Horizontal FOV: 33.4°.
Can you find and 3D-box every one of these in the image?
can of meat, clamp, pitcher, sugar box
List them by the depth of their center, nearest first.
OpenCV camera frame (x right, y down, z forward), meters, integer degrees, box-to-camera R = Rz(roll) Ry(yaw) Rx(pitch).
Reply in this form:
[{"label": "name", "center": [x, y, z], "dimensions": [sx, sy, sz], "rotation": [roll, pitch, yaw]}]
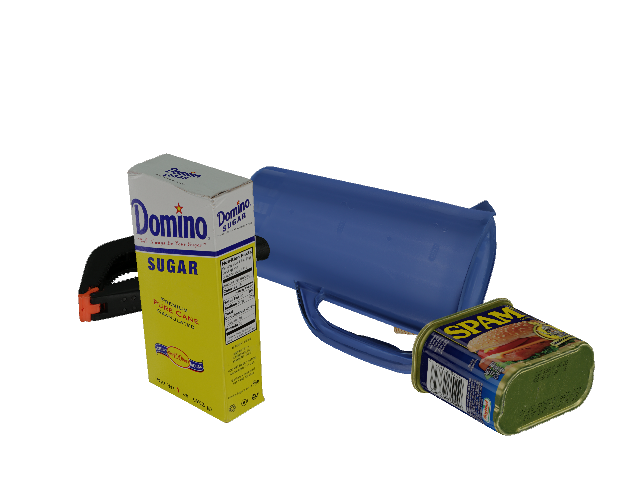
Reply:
[{"label": "can of meat", "center": [0.129, 0.088, 0.749], "dimensions": [0.101, 0.057, 0.084], "rotation": [-14, 27, -35]}, {"label": "sugar box", "center": [-0.089, 0.034, 0.764], "dimensions": [0.093, 0.176, 0.048], "rotation": [18, 33, 39]}, {"label": "clamp", "center": [-0.153, 0.011, 0.983], "dimensions": [0.165, 0.036, 0.209], "rotation": [25, 38, 31]}, {"label": "pitcher", "center": [0.037, 0.017, 1.013], "dimensions": [0.243, 0.145, 0.149], "rotation": [16, 21, 18]}]

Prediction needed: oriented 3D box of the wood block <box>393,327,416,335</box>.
[{"label": "wood block", "center": [0.171, 0.060, 1.627], "dimensions": [0.091, 0.090, 0.206], "rotation": [4, 23, 11]}]
